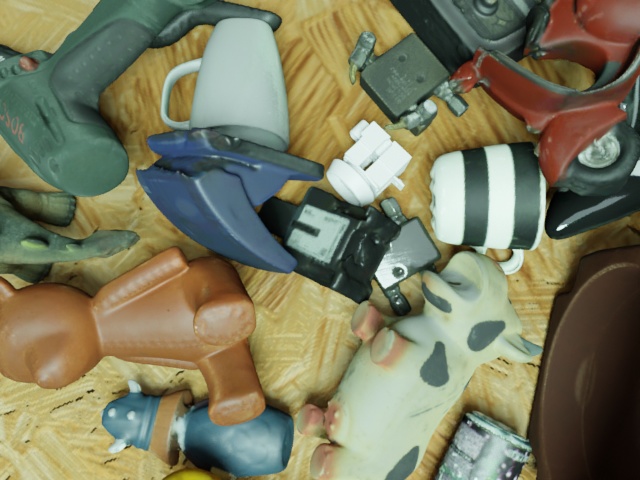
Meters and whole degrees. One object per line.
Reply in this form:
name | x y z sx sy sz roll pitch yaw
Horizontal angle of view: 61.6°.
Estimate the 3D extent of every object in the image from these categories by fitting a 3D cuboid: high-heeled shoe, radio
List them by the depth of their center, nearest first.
high-heeled shoe | 0.235 -0.118 0.414 0.249 0.086 0.145 -37 104 -21
radio | 0.115 -0.253 0.456 0.131 0.073 0.229 -37 83 0

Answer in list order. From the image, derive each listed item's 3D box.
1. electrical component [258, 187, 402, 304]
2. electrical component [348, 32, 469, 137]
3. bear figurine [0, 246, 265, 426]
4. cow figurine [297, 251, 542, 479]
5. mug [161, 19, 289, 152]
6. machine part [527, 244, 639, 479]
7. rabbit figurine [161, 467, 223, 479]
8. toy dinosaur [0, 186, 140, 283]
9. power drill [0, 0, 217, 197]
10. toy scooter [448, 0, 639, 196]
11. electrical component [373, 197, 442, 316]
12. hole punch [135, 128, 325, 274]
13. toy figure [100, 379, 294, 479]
electrical component | -0.001 -0.001 0.446 0.119 0.047 0.075 17 81 45
electrical component | 0.070 -0.135 0.461 0.078 0.045 0.102 -33 83 1
bear figurine | -0.151 0.073 0.398 0.196 0.132 0.120 -9 120 -18
cow figurine | 0.080 0.098 0.409 0.127 0.086 0.194 25 98 -26
mug | -0.077 -0.129 0.457 0.110 0.080 0.107 2 76 8
machine part | 0.220 0.107 0.347 0.087 0.201 0.201 13 85 1
rabbit figurine | -0.058 0.226 0.391 0.173 0.122 0.162 41 120 -20
toy dinosaur | -0.371 -0.046 0.405 0.472 0.198 0.105 11 82 3
power drill | -0.193 -0.159 0.427 0.207 0.086 0.232 -44 60 7
toy scooter | 0.173 -0.129 0.378 0.135 0.075 0.184 24 83 18
electrical component | 0.065 0.013 0.455 0.063 0.021 0.094 -29 90 1
hole punch | -0.075 -0.030 0.411 0.115 0.142 0.092 15 89 -38
toy figure | -0.100 0.155 0.436 0.155 0.064 0.057 5 122 9
